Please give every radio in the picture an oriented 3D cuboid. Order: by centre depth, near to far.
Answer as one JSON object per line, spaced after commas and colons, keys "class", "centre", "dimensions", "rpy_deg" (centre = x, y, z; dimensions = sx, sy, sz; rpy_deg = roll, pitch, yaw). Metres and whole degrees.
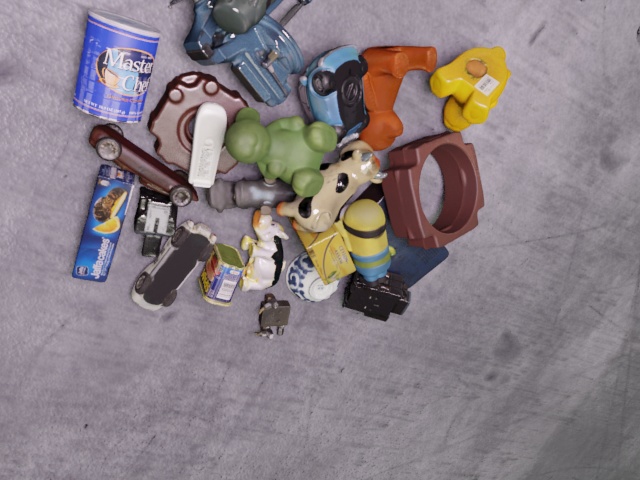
{"class": "radio", "centre": [0.156, -0.007, 1.130], "dimensions": [0.131, 0.073, 0.229], "rpy_deg": [-43, 121, 8]}

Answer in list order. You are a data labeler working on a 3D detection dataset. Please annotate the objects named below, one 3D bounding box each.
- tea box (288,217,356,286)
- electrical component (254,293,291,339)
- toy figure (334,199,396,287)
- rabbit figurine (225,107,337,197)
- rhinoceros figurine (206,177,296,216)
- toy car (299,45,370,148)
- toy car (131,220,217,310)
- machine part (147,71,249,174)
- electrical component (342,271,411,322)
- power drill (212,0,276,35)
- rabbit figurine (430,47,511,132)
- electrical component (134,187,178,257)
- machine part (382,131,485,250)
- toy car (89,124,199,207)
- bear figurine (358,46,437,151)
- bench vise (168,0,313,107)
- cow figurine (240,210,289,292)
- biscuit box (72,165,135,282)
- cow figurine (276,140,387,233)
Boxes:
{"class": "tea box", "centre": [-0.002, -0.003, 1.017], "dimensions": [0.068, 0.170, 0.098], "rpy_deg": [-27, 124, -2]}
{"class": "electrical component", "centre": [-0.102, 0.165, 1.146], "dimensions": [0.078, 0.045, 0.102], "rpy_deg": [7, 114, -21]}
{"class": "toy figure", "centre": [0.095, 0.005, 1.020], "dimensions": [0.082, 0.089, 0.179], "rpy_deg": [-39, 124, -39]}
{"class": "rabbit figurine", "centre": [-0.081, -0.158, 0.854], "dimensions": [0.170, 0.159, 0.121], "rpy_deg": [6, 114, -47]}
{"class": "rhinoceros figurine", "centre": [-0.110, -0.087, 0.976], "dimensions": [0.190, 0.112, 0.073], "rpy_deg": [-6, 104, -30]}
{"class": "toy car", "centre": [0.018, -0.244, 0.907], "dimensions": [0.109, 0.103, 0.161], "rpy_deg": [-35, 130, -32]}
{"class": "toy car", "centre": [-0.277, 0.049, 1.016], "dimensions": [0.073, 0.056, 0.201], "rpy_deg": [35, 99, -32]}
{"class": "machine part", "centre": [-0.200, -0.190, 0.914], "dimensions": [0.179, 0.056, 0.179], "rpy_deg": [-9, 121, -15]}
{"class": "electrical component", "centre": [0.123, 0.116, 1.143], "dimensions": [0.134, 0.058, 0.114], "rpy_deg": [15, 143, 0]}
{"class": "power drill", "centre": [-0.132, -0.407, 0.737], "dimensions": [0.207, 0.086, 0.232], "rpy_deg": [23, 74, -16]}
{"class": "rabbit figurine", "centre": [0.275, -0.276, 0.998], "dimensions": [0.162, 0.122, 0.173], "rpy_deg": [-55, 167, -18]}
{"class": "electrical component", "centre": [-0.296, -0.031, 0.970], "dimensions": [0.075, 0.048, 0.119], "rpy_deg": [4, 116, -21]}
{"class": "machine part", "centre": [0.220, -0.098, 1.042], "dimensions": [0.201, 0.087, 0.201], "rpy_deg": [-26, 106, -34]}
{"class": "toy car", "centre": [-0.293, -0.120, 0.900], "dimensions": [0.202, 0.089, 0.053], "rpy_deg": [37, 98, -32]}
{"class": "bear figurine", "centre": [0.123, -0.241, 0.959], "dimensions": [0.120, 0.132, 0.195], "rpy_deg": [-19, 118, -37]}
{"class": "bench vise", "centre": [-0.092, -0.341, 0.841], "dimensions": [0.223, 0.129, 0.240], "rpy_deg": [45, 76, -23]}
{"class": "cow figurine", "centre": [-0.103, 0.021, 1.055], "dimensions": [0.098, 0.068, 0.167], "rpy_deg": [4, 119, -28]}
{"class": "biscuit box", "centre": [-0.378, -0.025, 0.936], "dimensions": [0.059, 0.063, 0.202], "rpy_deg": [14, 111, -24]}
{"class": "cow figurine", "centre": [0.028, -0.096, 0.934], "dimensions": [0.195, 0.127, 0.085], "rpy_deg": [-54, 131, -16]}
